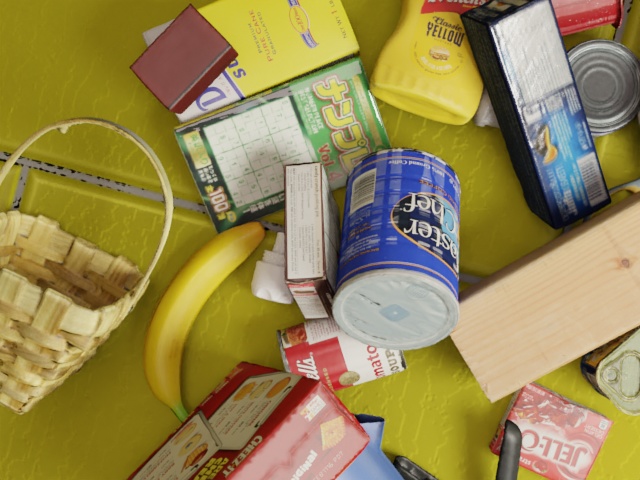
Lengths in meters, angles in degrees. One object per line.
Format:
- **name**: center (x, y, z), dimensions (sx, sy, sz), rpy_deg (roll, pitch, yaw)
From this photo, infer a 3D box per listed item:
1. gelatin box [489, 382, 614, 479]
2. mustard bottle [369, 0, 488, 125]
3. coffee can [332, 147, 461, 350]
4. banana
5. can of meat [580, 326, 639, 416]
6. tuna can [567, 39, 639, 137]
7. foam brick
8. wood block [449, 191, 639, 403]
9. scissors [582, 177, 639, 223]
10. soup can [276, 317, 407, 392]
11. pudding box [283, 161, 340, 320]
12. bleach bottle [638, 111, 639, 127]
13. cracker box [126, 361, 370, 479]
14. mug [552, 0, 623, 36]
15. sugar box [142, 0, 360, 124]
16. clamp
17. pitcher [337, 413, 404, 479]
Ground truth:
- **gelatin box**: center (0.208, 0.176, 0.964), dimensions (0.089, 0.030, 0.073), rpy_deg (25, 92, 2)
- **mustard bottle**: center (0.116, -0.205, 0.945), dimensions (0.096, 0.058, 0.191), rpy_deg (18, 80, -1)
- **coffee can**: center (0.067, 0.007, 0.900), dimensions (0.103, 0.103, 0.140), rpy_deg (6, 50, 2)
- **banana**: center (-0.115, 0.066, 0.973), dimensions (0.069, 0.037, 0.198), rpy_deg (21, 91, -12)
- **can of meat**: center (0.282, 0.100, 0.935), dimensions (0.102, 0.084, 0.057), rpy_deg (-42, 89, 1)
- **tuna can**: center (0.249, -0.137, 0.961), dimensions (0.086, 0.034, 0.086), rpy_deg (0, 90, 2)
- **foam brick**: center (-0.116, -0.154, 0.921), dimensions (0.051, 0.053, 0.078), rpy_deg (44, 93, 1)
- **wood block**: center (0.216, 0.045, 0.912), dimensions (0.206, 0.090, 0.091), rpy_deg (-31, 88, 16)
- **scissors**: center (0.325, -0.053, 0.968), dimensions (0.202, 0.016, 0.096), rpy_deg (-43, 90, 1)
- **soup can**: center (0.020, 0.098, 0.951), dimensions (0.102, 0.068, 0.068), rpy_deg (-17, 89, 2)
- **pudding box**: center (-0.006, 0.001, 0.922), dimensions (0.039, 0.090, 0.113), rpy_deg (-8, 64, 9)
- **bleach bottle**: center (0.336, -0.165, 0.932), dimensions (0.102, 0.068, 0.251), rpy_deg (10, 90, -23)
- **cracker box**: center (-0.069, 0.185, 0.864), dimensions (0.164, 0.214, 0.072), rpy_deg (-45, 103, -16)
- **mug**: center (0.210, -0.233, 0.934), dimensions (0.081, 0.093, 0.117), rpy_deg (-13, 100, 6)
- **sugar box**: center (-0.062, -0.177, 0.966), dimensions (0.176, 0.048, 0.093), rpy_deg (-23, 90, 1)
- **clamp**: center (0.139, 0.249, 0.956), dimensions (0.120, 0.039, 0.171), rpy_deg (-12, 99, 23)
- **pitcher**: center (0.044, 0.285, 0.925), dimensions (0.243, 0.149, 0.144), rpy_deg (50, 50, -2)
